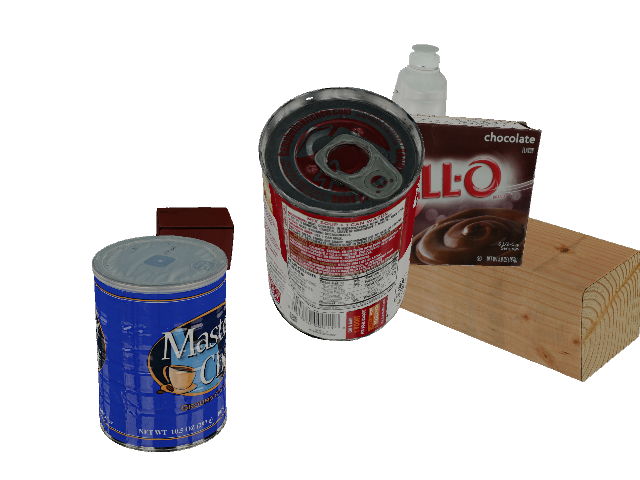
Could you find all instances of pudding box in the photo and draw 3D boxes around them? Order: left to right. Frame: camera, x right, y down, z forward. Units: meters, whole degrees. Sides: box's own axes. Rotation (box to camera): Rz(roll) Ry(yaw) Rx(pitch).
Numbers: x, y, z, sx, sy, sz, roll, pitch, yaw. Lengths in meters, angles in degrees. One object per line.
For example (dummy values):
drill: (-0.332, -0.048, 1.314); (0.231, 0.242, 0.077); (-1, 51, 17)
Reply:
pudding box: (0.075, -0.032, 0.669); (0.113, 0.090, 0.039); (1, 19, -12)

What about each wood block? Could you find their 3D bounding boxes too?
wood block: (0.172, 0.036, 0.958); (0.090, 0.090, 0.206); (-28, 34, -36)

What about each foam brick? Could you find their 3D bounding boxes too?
foam brick: (-0.133, -0.002, 1.120); (0.078, 0.051, 0.053); (-1, 25, -11)

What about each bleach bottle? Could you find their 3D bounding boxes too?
bleach bottle: (0.100, -0.079, 1.130); (0.068, 0.251, 0.102); (0, 26, -8)

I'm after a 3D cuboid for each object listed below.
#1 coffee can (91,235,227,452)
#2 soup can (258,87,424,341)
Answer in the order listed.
coffee can: (-0.125, 0.079, 0.838); (0.103, 0.140, 0.103); (2, 21, -1)
soup can: (0.008, -0.008, 0.474); (0.068, 0.068, 0.102); (0, -36, 0)
